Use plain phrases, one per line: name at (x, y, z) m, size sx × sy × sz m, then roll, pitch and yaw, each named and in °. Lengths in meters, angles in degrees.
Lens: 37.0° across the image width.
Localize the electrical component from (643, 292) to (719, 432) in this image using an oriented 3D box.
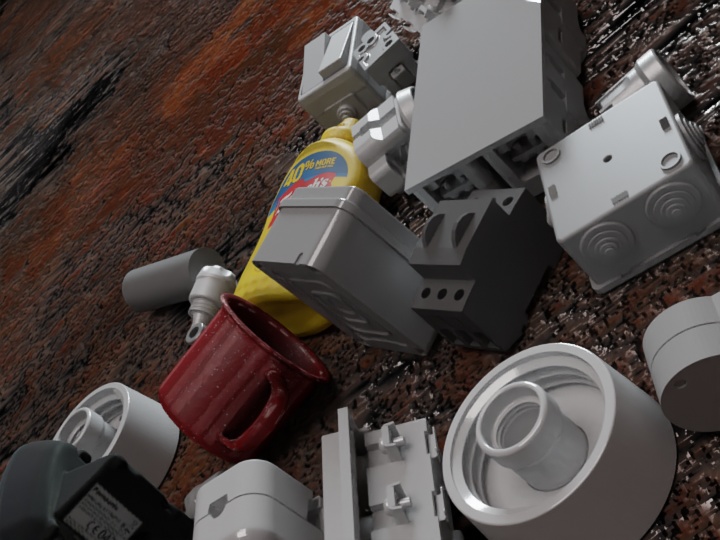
electrical component at (0.193, 0.033, 0.460) m, size 0.138 × 0.052 × 0.073 m, roll -33°, pitch 35°, yaw 24°

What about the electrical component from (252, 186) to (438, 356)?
electrical component at (0.000, 0.000, 0.679) m, size 0.078 × 0.113 × 0.057 m, roll 4°, pitch 62°, yaw 53°

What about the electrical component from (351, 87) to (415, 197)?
electrical component at (0.033, -0.099, 0.803) m, size 0.057 × 0.058 × 0.078 m, roll -38°, pitch 33°, yaw 22°

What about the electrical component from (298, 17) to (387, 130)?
electrical component at (-0.014, -0.164, 0.929) m, size 0.062 × 0.061 × 0.096 m, roll -28°, pitch 37°, yaw 31°

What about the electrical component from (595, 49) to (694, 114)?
electrical component at (0.172, -0.104, 0.653) m, size 0.046 × 0.040 × 0.040 m, roll -41°, pitch 31°, yaw 23°

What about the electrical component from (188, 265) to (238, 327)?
electrical component at (-0.124, 0.029, 0.880) m, size 0.035 × 0.035 × 0.061 m, roll -13°, pitch 49°, yaw 44°

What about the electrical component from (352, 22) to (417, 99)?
electrical component at (0.030, -0.164, 0.880) m, size 0.048 × 0.055 × 0.066 m, roll -42°, pitch 31°, yaw 11°

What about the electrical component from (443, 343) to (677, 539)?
electrical component at (0.090, 0.086, 0.522) m, size 0.108 × 0.060 × 0.108 m, roll -32°, pitch 35°, yaw 26°

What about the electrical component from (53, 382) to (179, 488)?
electrical component at (-0.198, 0.137, 0.825) m, size 0.108 × 0.060 × 0.108 m, roll -32°, pitch 35°, yaw 26°

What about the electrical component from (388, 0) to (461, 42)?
electrical component at (0.070, -0.218, 0.880) m, size 0.063 × 0.079 × 0.121 m, roll -64°, pitch 27°, yaw 19°

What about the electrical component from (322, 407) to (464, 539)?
electrical component at (0.018, 0.137, 0.550) m, size 0.063 × 0.078 × 0.121 m, roll -16°, pitch 39°, yaw 9°

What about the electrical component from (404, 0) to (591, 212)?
electrical component at (0.097, -0.121, 0.743) m, size 0.105 × 0.060 × 0.186 m, roll -27°, pitch 37°, yaw 32°

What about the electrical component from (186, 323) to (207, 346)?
electrical component at (-0.099, 0.062, 0.783) m, size 0.043 × 0.062 × 0.043 m, roll -32°, pitch 35°, yaw 26°

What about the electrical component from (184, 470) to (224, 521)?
electrical component at (-0.083, 0.145, 0.699) m, size 0.061 × 0.035 × 0.035 m, roll -37°, pitch 33°, yaw 14°

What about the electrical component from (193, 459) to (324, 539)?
electrical component at (-0.043, 0.154, 0.578) m, size 0.054 × 0.095 × 0.059 m, roll -35°, pitch 33°, yaw 22°

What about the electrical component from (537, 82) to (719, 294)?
electrical component at (0.151, -0.048, 0.606) m, size 0.100 × 0.048 × 0.099 m, roll -33°, pitch 34°, yaw 24°
